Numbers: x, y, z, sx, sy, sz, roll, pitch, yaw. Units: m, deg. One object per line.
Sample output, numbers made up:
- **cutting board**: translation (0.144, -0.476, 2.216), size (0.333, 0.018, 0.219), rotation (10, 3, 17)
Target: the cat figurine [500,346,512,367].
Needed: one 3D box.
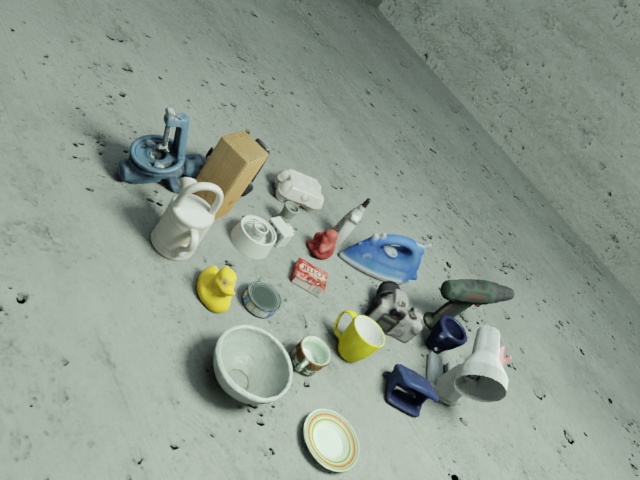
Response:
- **cat figurine**: translation (0.480, 0.337, 1.584), size (0.128, 0.117, 0.067), rotation (10, 43, -38)

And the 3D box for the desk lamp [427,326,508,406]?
- **desk lamp**: translation (0.360, 0.317, 1.399), size (0.118, 0.213, 0.203), rotation (32, 34, -12)

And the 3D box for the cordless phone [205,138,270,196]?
- **cordless phone**: translation (-0.209, -0.209, 1.466), size (0.147, 0.184, 0.094), rotation (41, 33, 1)

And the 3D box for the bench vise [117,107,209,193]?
- **bench vise**: translation (-0.335, -0.213, 1.312), size (0.121, 0.219, 0.208), rotation (50, 34, 15)

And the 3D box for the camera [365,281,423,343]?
- **camera**: translation (0.202, 0.174, 1.509), size (0.143, 0.100, 0.137), rotation (30, 35, -16)

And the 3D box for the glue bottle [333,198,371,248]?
- **glue bottle**: translation (0.087, -0.055, 1.594), size (0.037, 0.173, 0.078), rotation (32, 34, -12)

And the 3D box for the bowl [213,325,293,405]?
- **bowl**: translation (-0.140, 0.251, 1.102), size (0.168, 0.074, 0.167), rotation (27, 36, -21)

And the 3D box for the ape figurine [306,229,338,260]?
- **ape figurine**: translation (0.014, 0.005, 1.525), size (0.076, 0.092, 0.078), rotation (34, 34, -9)

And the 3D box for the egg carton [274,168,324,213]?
- **egg carton**: translation (-0.060, -0.141, 1.641), size (0.151, 0.069, 0.107), rotation (19, 39, -30)

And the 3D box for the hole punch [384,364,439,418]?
- **hole punch**: translation (0.214, 0.340, 1.339), size (0.109, 0.091, 0.101), rotation (31, 34, -15)

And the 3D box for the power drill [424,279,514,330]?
- **power drill**: translation (0.403, 0.182, 1.603), size (0.230, 0.208, 0.075), rotation (15, 41, -34)

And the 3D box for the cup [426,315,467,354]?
- **cup**: translation (0.324, 0.266, 1.531), size (0.118, 0.094, 0.091), rotation (-12, 59, -51)

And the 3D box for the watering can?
- **watering can**: translation (-0.278, -0.059, 1.213), size (0.101, 0.193, 0.172), rotation (-9, 57, -50)

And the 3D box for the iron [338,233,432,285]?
- **iron**: translation (0.192, 0.031, 1.628), size (0.259, 0.141, 0.118), rotation (15, 41, -33)

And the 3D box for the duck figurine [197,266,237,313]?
- **duck figurine**: translation (-0.209, 0.090, 1.209), size (0.078, 0.086, 0.104), rotation (6, 47, -41)
